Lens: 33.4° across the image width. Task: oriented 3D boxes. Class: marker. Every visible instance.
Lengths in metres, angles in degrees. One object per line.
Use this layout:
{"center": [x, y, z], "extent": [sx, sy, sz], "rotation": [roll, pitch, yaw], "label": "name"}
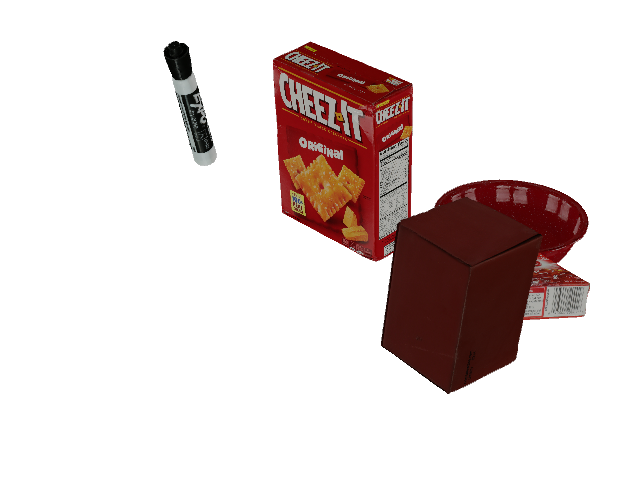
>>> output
{"center": [-0.100, -0.105, 0.822], "extent": [0.020, 0.020, 0.121], "rotation": [0, -38, 8], "label": "marker"}

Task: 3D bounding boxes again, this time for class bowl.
{"center": [0.200, -0.005, 1.137], "extent": [0.162, 0.055, 0.162], "rotation": [-1, 31, 0], "label": "bowl"}

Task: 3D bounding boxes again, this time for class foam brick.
{"center": [0.069, 0.026, 0.535], "extent": [0.052, 0.078, 0.051], "rotation": [-19, 39, -36], "label": "foam brick"}

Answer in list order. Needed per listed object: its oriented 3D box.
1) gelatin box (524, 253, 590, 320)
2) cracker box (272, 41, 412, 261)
{"center": [0.146, 0.034, 0.808], "extent": [0.089, 0.030, 0.073], "rotation": [-1, 18, -20], "label": "gelatin box"}
{"center": [0.024, -0.101, 1.240], "extent": [0.072, 0.214, 0.164], "rotation": [-31, 44, -33], "label": "cracker box"}
